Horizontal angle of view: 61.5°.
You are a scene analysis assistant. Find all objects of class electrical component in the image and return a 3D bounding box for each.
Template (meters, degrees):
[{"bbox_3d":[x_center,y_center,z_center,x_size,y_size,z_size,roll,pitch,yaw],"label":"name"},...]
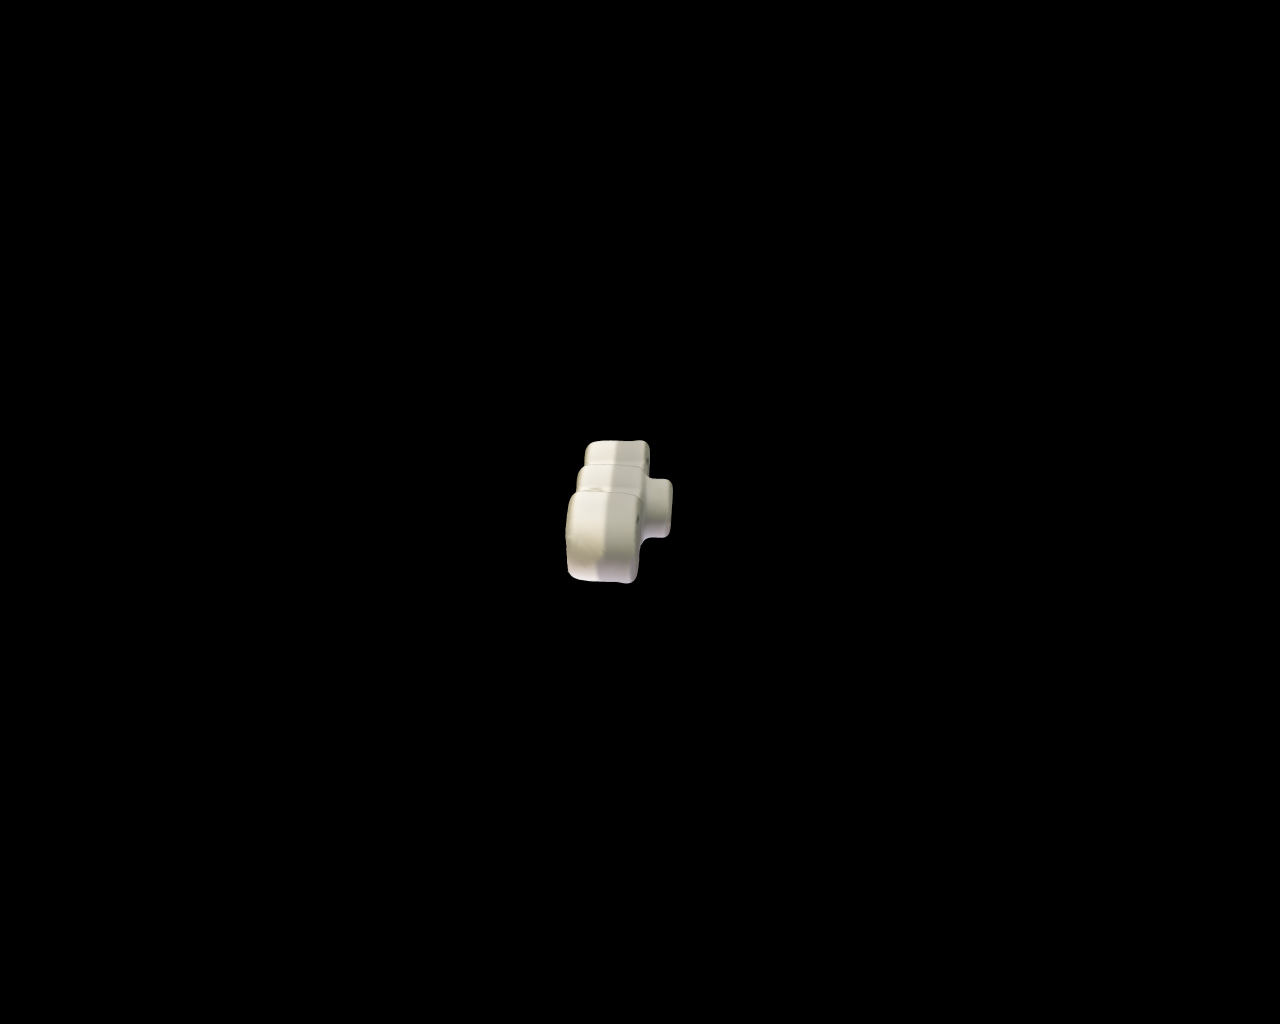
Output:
[{"bbox_3d":[0.001,-0.003,0.650,0.074,0.052,0.138,1,24,3],"label":"electrical component"}]
